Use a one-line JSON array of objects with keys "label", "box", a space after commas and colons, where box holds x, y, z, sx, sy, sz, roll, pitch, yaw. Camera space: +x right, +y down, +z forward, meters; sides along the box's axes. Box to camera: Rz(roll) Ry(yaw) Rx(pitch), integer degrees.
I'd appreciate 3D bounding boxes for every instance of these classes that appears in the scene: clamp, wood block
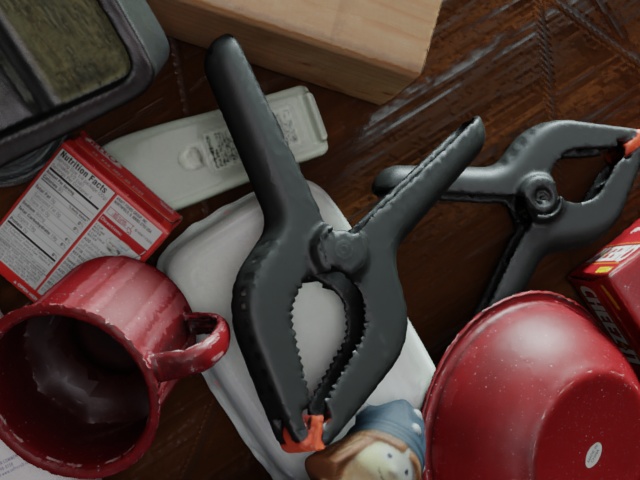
[{"label": "clamp", "box": [0.126, -0.011, 0.638, 0.171, 0.039, 0.120, -21, 93, -11]}, {"label": "clamp", "box": [-0.004, 0.001, 0.548, 0.164, 0.036, 0.210, 21, 70, -17]}, {"label": "wood block", "box": [-0.040, -0.153, 0.587, 0.206, 0.090, 0.091, 17, 84, -9]}]

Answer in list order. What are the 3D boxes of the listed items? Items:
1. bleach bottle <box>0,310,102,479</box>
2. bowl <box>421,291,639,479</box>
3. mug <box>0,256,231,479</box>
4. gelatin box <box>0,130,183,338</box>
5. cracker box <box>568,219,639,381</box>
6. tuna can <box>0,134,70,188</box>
[{"label": "bleach bottle", "box": [-0.211, 0.046, 0.564, 0.102, 0.068, 0.251, -25, 90, -11]}, {"label": "bowl", "box": [0.133, 0.112, 0.599, 0.161, 0.055, 0.162, -4, 98, -32]}, {"label": "mug", "box": [-0.100, 0.056, 0.531, 0.117, 0.081, 0.093, -12, 108, 17]}, {"label": "gelatin box", "box": [-0.130, -0.003, 0.579, 0.073, 0.030, 0.089, 41, 109, -6]}, {"label": "cracker box", "box": [0.286, 0.026, 0.651, 0.213, 0.072, 0.164, -35, 94, -9]}, {"label": "tuna can", "box": [-0.179, -0.072, 0.587, 0.086, 0.034, 0.086, 0, 88, -10]}]
